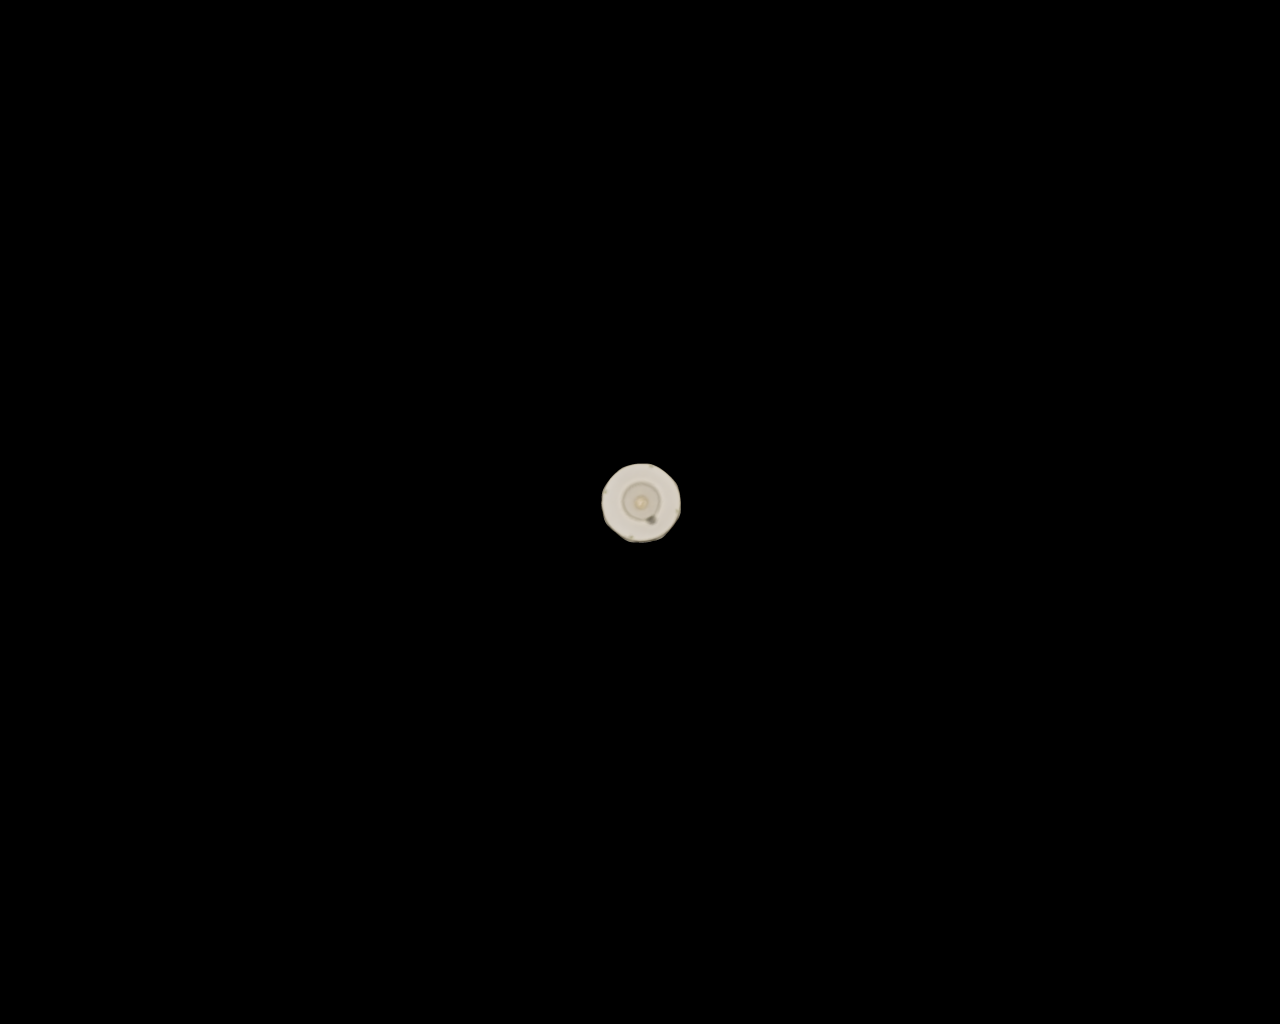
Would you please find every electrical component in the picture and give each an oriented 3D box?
[{"bbox_3d":[0.001,-0.003,0.650,0.048,0.048,0.062,0,-8,0],"label":"electrical component"}]
